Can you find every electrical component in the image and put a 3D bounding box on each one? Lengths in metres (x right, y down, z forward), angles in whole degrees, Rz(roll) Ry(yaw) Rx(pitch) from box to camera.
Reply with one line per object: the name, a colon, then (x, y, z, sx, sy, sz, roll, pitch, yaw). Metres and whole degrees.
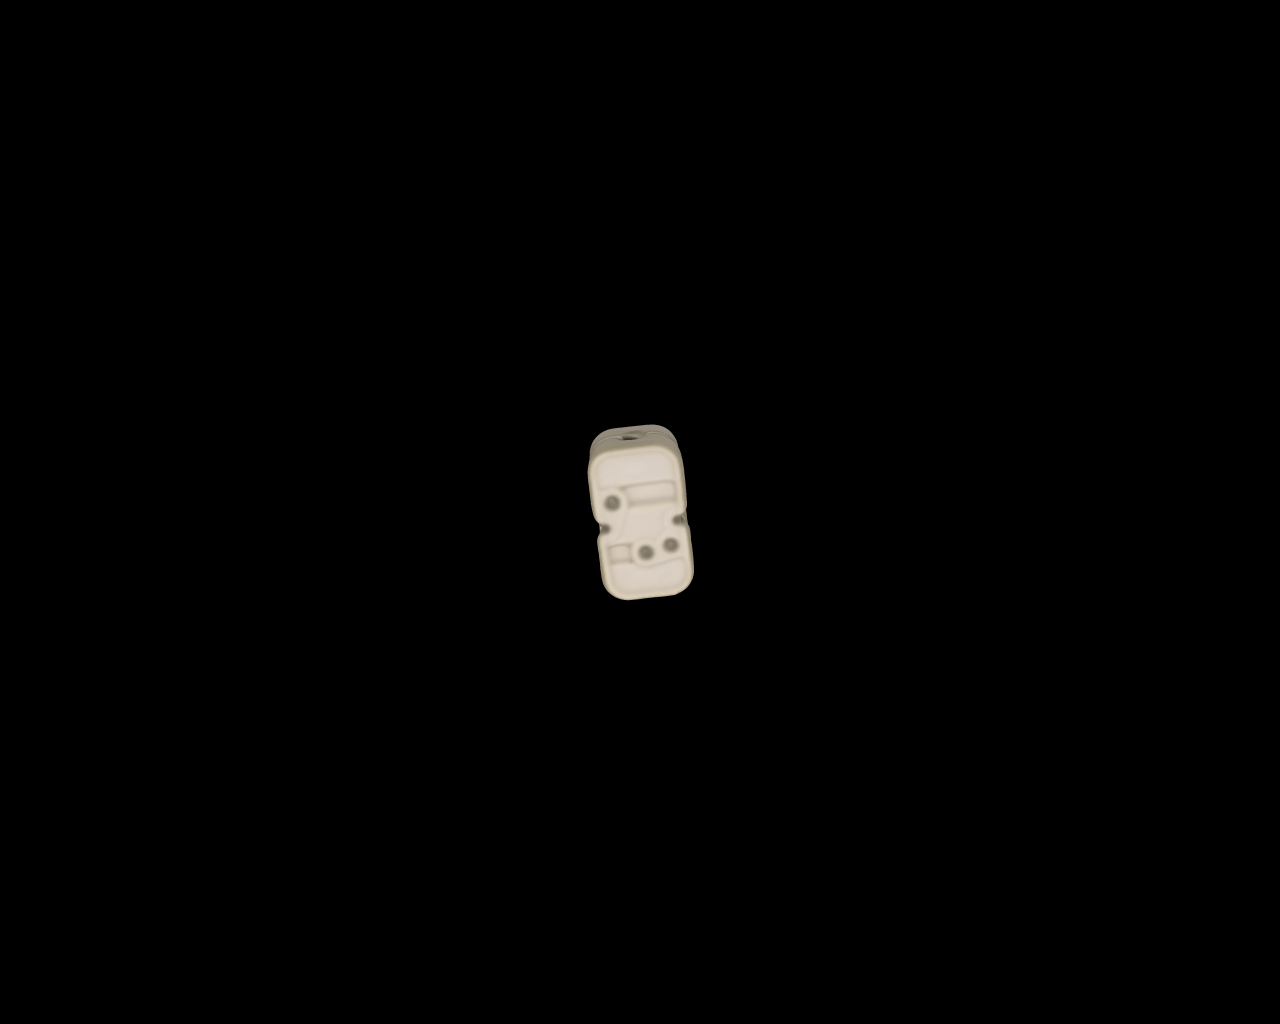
electrical component: (0.001, -0.003, 0.650, 0.054, 0.095, 0.059, -7, 20, 2)
